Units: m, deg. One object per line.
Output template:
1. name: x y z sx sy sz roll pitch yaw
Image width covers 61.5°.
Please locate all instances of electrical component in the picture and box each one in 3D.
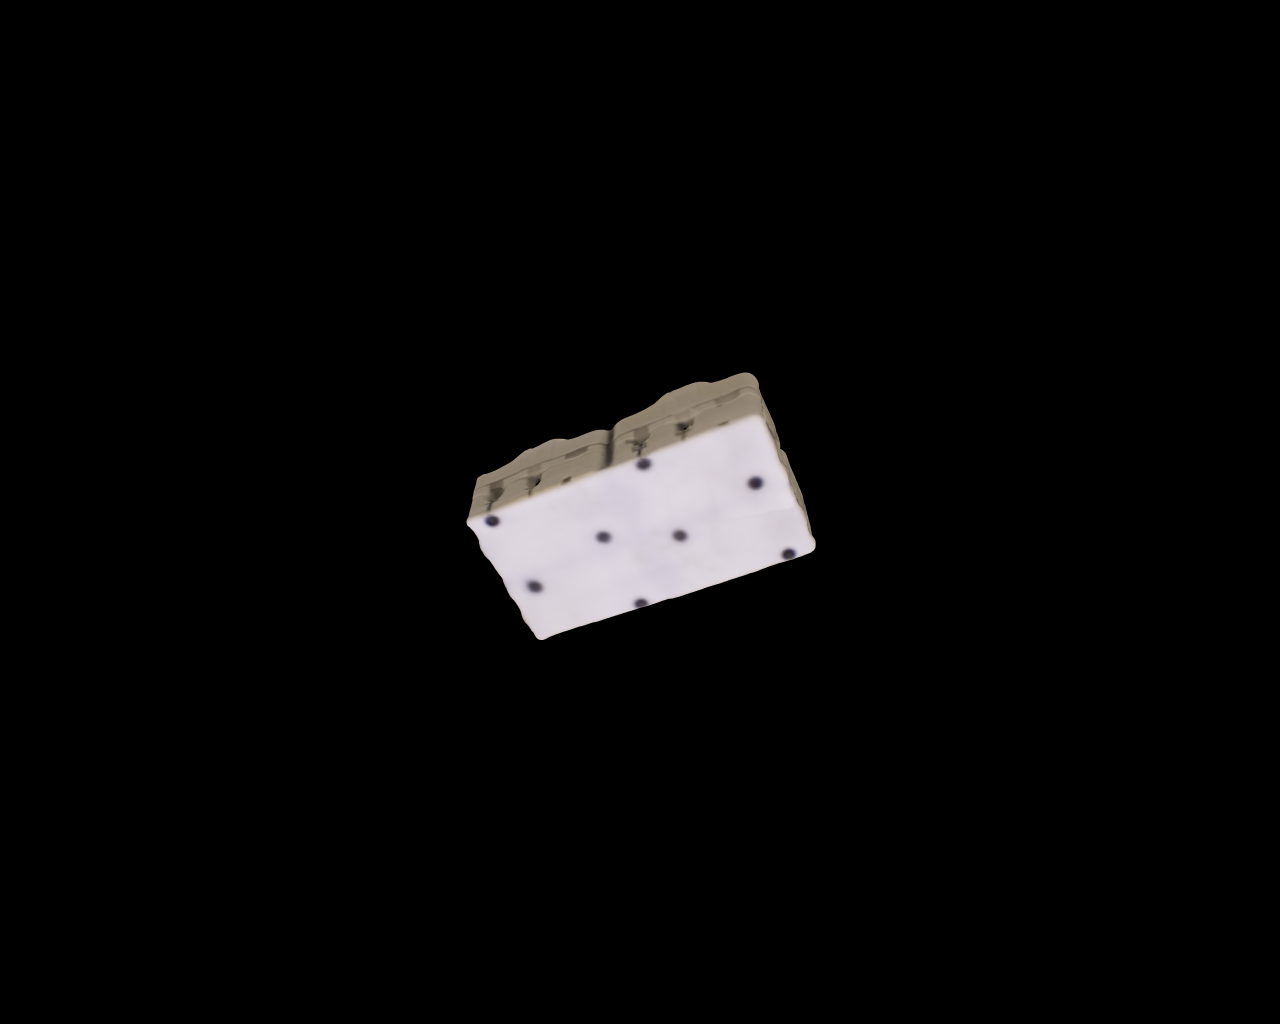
1. electrical component: 0.001 -0.003 0.650 0.186 0.105 0.060 -20 31 13
